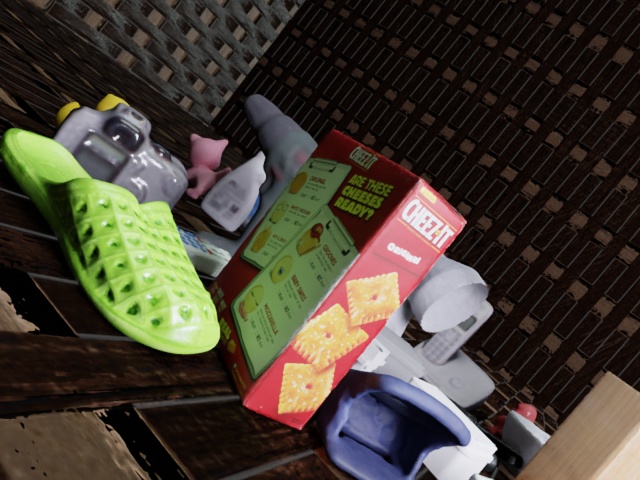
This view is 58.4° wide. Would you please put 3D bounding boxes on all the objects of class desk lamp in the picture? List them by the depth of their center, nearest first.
[{"bbox_3d":[0.139,0.091,0.943,0.202,0.213,0.118,43,6,40],"label":"desk lamp"}]

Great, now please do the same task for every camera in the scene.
[{"bbox_3d":[-0.226,-0.100,0.661,0.144,0.100,0.136,36,5,-27],"label":"camera"}]

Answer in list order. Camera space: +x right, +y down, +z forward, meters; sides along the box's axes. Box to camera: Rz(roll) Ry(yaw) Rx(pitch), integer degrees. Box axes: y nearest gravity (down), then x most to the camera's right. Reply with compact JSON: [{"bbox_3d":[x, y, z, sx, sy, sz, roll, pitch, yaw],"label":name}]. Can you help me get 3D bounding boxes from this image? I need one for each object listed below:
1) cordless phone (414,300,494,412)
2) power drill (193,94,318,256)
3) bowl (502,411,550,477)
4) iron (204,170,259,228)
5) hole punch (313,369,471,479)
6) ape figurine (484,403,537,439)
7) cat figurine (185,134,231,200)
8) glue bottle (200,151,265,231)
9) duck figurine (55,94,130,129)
[{"bbox_3d":[0.256,0.197,1.000,0.147,0.185,0.094,42,5,34],"label":"cordless phone"},{"bbox_3d":[-0.070,-0.055,0.764,0.229,0.208,0.076,40,5,13],"label":"power drill"},{"bbox_3d":[0.339,0.347,0.882,0.167,0.074,0.167,38,5,-3],"label":"bowl"},{"bbox_3d":[-0.102,-0.078,1.155,0.259,0.141,0.118,38,5,-10],"label":"iron"},{"bbox_3d":[0.055,0.149,0.485,0.109,0.091,0.101,37,5,-18],"label":"hole punch"},{"bbox_3d":[0.342,0.325,1.004,0.076,0.092,0.078,41,5,28],"label":"ape figurine"},{"bbox_3d":[-0.208,-0.138,1.056,0.127,0.117,0.067,42,6,38],"label":"cat figurine"},{"bbox_3d":[-0.128,-0.103,0.995,0.078,0.173,0.037,39,4,8],"label":"glue bottle"},{"bbox_3d":[-0.295,-0.158,0.774,0.104,0.086,0.077,39,5,-1],"label":"duck figurine"}]
